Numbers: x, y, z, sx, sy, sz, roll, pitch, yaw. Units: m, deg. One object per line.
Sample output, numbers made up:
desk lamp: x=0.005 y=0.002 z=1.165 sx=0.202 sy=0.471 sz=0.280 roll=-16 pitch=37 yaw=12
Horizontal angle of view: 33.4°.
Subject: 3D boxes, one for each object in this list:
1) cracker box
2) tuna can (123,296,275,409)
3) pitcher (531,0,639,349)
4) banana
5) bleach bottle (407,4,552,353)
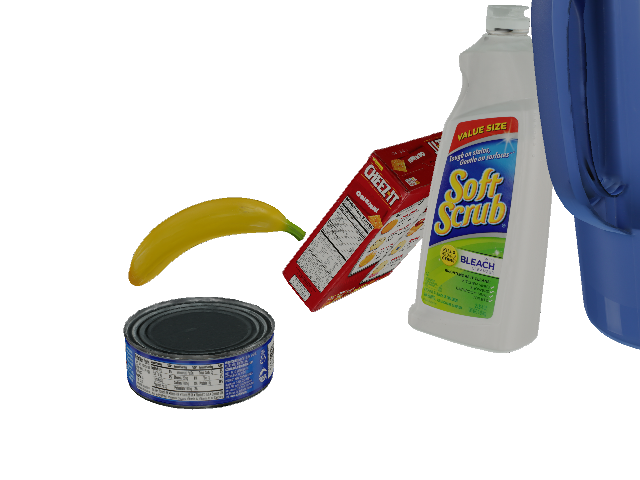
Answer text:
cracker box: x=0.070 y=-0.025 z=1.244 sx=0.163 sy=0.072 sz=0.214 roll=-22 pitch=-25 yaw=-49
tuna can: x=-0.069 y=0.063 z=0.611 sx=0.086 sy=0.034 sz=0.086 roll=0 pitch=19 yaw=0
pitcher: x=0.183 y=-0.062 z=0.563 sx=0.149 sy=0.243 sz=0.145 roll=-6 pitch=22 yaw=6
banana: x=-0.117 y=-0.003 z=1.058 sx=0.198 sy=0.069 sz=0.037 roll=-14 pitch=22 yaw=20
bleach bottle: x=0.124 y=-0.048 z=0.798 sx=0.103 sy=0.251 sz=0.067 roll=15 pitch=20 yaw=38
